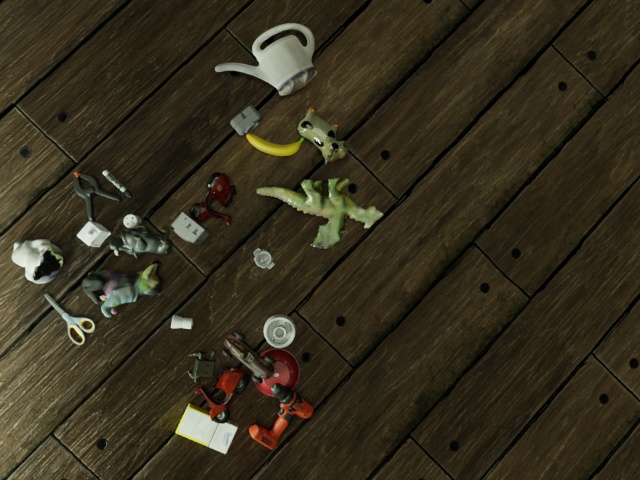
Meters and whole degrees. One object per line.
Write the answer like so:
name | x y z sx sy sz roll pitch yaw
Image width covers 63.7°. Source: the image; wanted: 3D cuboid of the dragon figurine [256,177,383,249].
dragon figurine | 0.005 -0.087 1.721 0.410 0.122 0.242 -8 95 -4

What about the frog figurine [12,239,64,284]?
frog figurine | -0.905 0.064 1.645 0.160 0.123 0.137 10 96 32

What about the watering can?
watering can | -0.157 -0.586 1.737 0.349 0.104 0.224 -33 90 -6
